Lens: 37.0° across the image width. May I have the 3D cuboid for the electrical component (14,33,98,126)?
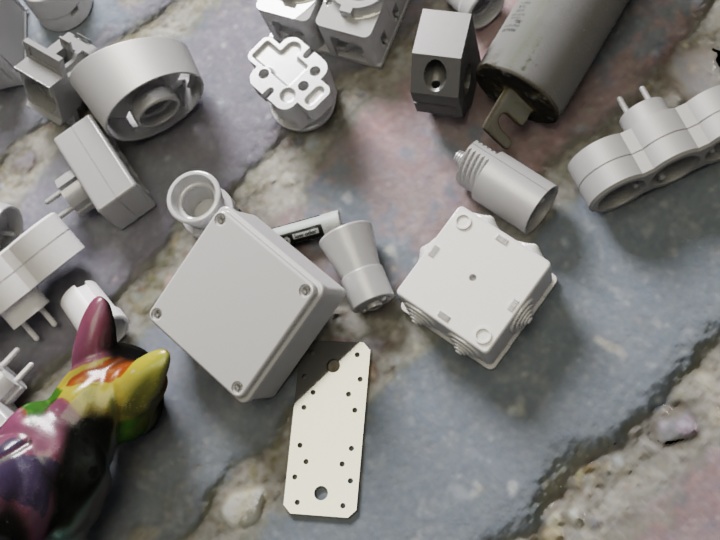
[{"bbox_3d":[-0.255,-0.166,0.924,0.042,0.081,0.063,32,59,19],"label":"electrical component"}]

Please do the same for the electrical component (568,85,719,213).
[{"bbox_3d":[0.221,-0.105,0.813,0.138,0.052,0.073,-25,69,3],"label":"electrical component"}]

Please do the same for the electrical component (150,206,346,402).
[{"bbox_3d":[-0.086,0.026,0.820,0.109,0.056,0.108,39,101,20],"label":"electrical component"}]

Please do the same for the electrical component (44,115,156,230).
[{"bbox_3d":[-0.228,-0.070,0.898,0.076,0.047,0.083,-36,69,-1],"label":"electrical component"}]

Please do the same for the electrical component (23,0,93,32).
[{"bbox_3d":[-0.276,-0.250,0.966,0.055,0.047,0.055,-3,72,11],"label":"electrical component"}]

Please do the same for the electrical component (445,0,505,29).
[{"bbox_3d":[0.090,-0.228,0.887,0.040,0.040,0.046,-39,63,-2],"label":"electrical component"}]

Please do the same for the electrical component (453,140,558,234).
[{"bbox_3d":[0.107,-0.068,0.829,0.081,0.043,0.043,36,83,20],"label":"electrical component"}]

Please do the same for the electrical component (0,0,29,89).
[{"bbox_3d":[-0.337,-0.202,0.955,0.061,0.061,0.096,-9,71,9],"label":"electrical component"}]

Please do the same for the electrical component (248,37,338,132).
[{"bbox_3d":[-0.052,-0.148,0.881,0.058,0.057,0.078,-45,70,-5],"label":"electrical component"}]

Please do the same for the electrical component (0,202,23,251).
[{"bbox_3d":[-0.336,-0.024,0.908,0.077,0.044,0.079,12,76,15],"label":"electrical component"}]

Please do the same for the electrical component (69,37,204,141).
[{"bbox_3d":[-0.182,-0.154,0.890,0.099,0.099,0.064,-32,75,1],"label":"electrical component"}]

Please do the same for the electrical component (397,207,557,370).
[{"bbox_3d":[0.087,0.012,0.806,0.100,0.048,0.099,34,83,19],"label":"electrical component"}]

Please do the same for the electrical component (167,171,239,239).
[{"bbox_3d":[-0.125,-0.049,0.866,0.045,0.055,0.045,-3,72,11],"label":"electrical component"}]

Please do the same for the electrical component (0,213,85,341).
[{"bbox_3d":[-0.280,0.024,0.877,0.138,0.052,0.073,-39,99,0],"label":"electrical component"}]

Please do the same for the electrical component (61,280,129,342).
[{"bbox_3d":[-0.215,0.036,0.866,0.040,0.040,0.046,-41,63,-3],"label":"electrical component"}]

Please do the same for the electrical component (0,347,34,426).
[{"bbox_3d":[-0.293,0.096,0.858,0.083,0.047,0.075,41,84,20],"label":"electrical component"}]

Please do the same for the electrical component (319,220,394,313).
[{"bbox_3d":[0.000,0.000,0.832,0.044,0.044,0.065,-23,74,4],"label":"electrical component"}]

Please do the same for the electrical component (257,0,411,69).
[{"bbox_3d":[-0.001,-0.277,0.910,0.105,0.060,0.186,19,77,17],"label":"electrical component"}]
